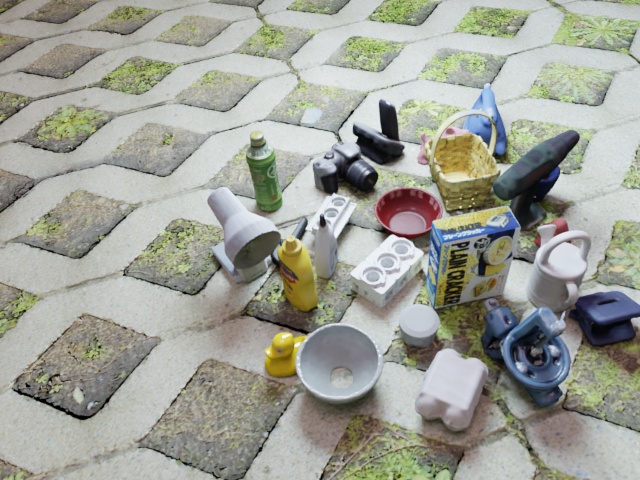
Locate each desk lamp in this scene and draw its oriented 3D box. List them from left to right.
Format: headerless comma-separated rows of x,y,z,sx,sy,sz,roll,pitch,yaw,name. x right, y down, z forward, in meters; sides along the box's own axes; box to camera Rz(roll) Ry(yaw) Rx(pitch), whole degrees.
-0.174,-0.002,1.253,0.118,0.214,0.202,-31,52,-21,desk lamp

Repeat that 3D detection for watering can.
0.481,0.045,1.159,0.101,0.194,0.172,-23,49,-14,watering can

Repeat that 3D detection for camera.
0.072,-0.182,1.472,0.143,0.101,0.136,-33,53,-22,camera

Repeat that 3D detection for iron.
0.451,-0.346,1.558,0.118,0.142,0.258,3,48,9,iron

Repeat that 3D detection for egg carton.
0.242,0.274,1.057,0.107,0.069,0.150,18,52,21,egg carton

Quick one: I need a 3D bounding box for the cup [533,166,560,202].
0.515,-0.136,1.390,0.118,0.095,0.091,-16,48,-9,cup

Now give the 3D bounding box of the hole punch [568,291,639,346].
0.566,0.142,1.133,0.108,0.091,0.101,-12,47,-5,hole punch

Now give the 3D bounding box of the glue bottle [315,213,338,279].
0.012,0.004,1.257,0.037,0.173,0.078,11,50,16,glue bottle

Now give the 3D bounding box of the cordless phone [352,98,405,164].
0.154,-0.311,1.524,0.147,0.185,0.094,32,58,30,cordless phone

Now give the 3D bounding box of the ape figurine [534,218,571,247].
0.526,-0.014,1.279,0.076,0.092,0.078,3,48,9,ape figurine

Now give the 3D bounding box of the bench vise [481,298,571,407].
0.362,0.177,1.032,0.122,0.220,0.206,-36,54,-25,bench vise

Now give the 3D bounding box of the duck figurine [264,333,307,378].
-0.065,0.214,1.131,0.105,0.086,0.077,-27,50,-18,duck figurine

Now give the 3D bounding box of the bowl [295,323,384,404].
0.039,0.248,1.098,0.167,0.075,0.167,-3,47,3,bowl

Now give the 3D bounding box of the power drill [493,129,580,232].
0.486,-0.128,1.309,0.230,0.209,0.075,-30,51,-20,power drill

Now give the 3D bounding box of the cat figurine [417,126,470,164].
0.324,-0.258,1.505,0.127,0.118,0.067,7,49,12,cat figurine
